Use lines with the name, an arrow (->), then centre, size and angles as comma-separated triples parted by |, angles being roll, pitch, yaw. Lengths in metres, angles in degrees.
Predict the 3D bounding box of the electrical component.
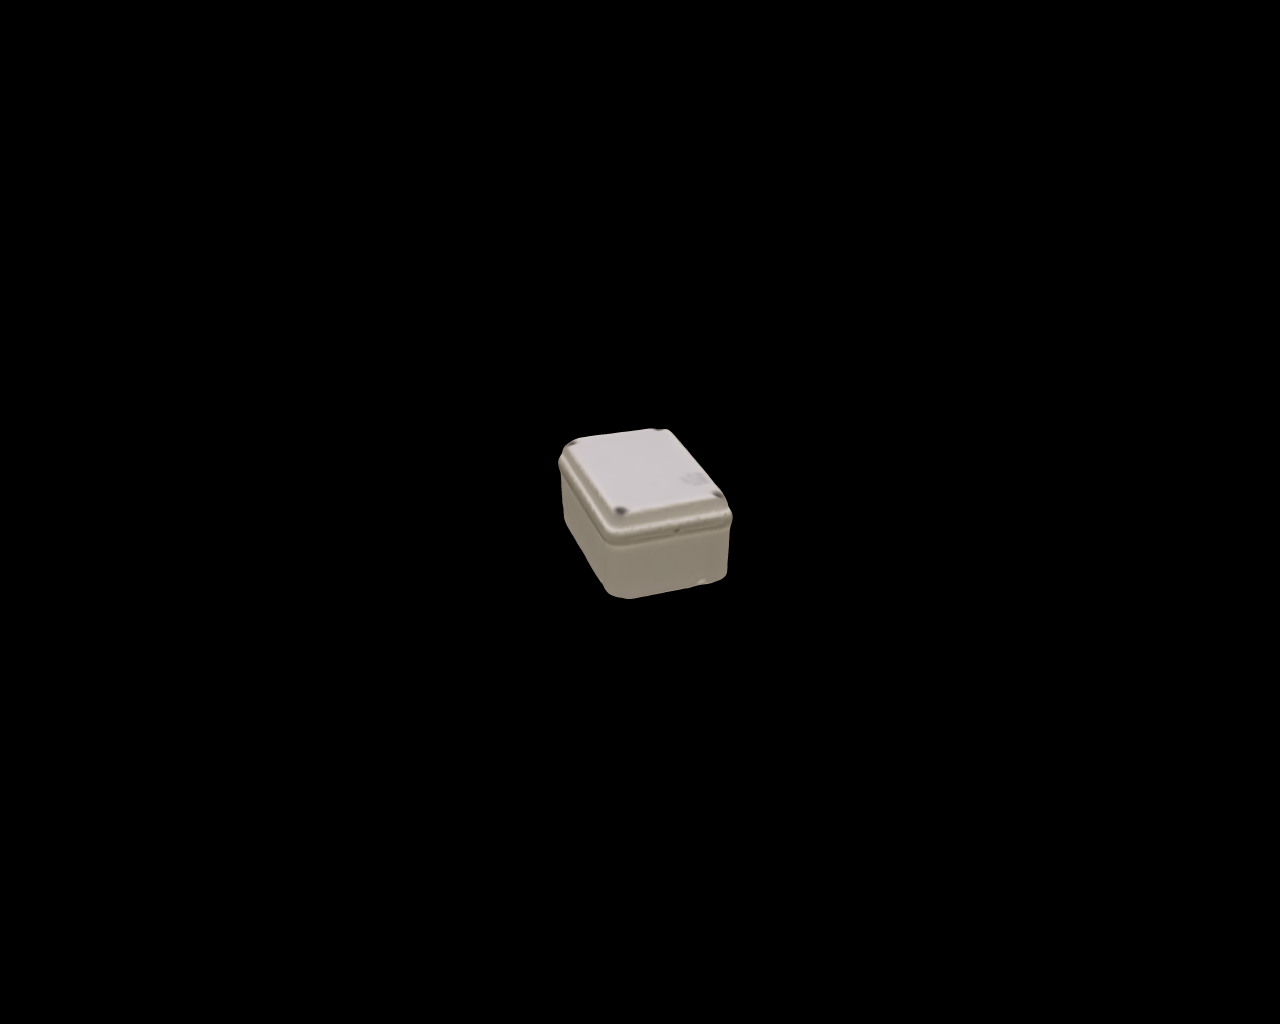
electrical component -> 0.001, -0.003, 0.650 | 0.078, 0.057, 0.113 | -9, 30, -16
